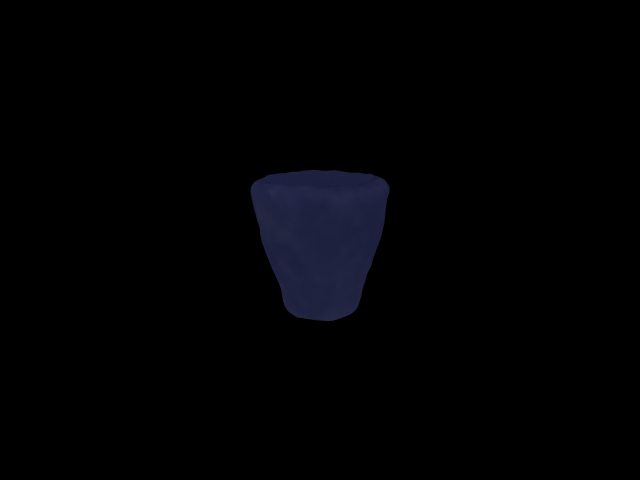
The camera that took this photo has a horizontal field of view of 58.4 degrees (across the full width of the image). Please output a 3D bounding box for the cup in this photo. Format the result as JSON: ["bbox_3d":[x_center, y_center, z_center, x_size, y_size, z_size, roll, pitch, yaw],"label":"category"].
[{"bbox_3d":[0.004,0.001,0.400,0.091,0.095,0.118,4,14,15],"label":"cup"}]
